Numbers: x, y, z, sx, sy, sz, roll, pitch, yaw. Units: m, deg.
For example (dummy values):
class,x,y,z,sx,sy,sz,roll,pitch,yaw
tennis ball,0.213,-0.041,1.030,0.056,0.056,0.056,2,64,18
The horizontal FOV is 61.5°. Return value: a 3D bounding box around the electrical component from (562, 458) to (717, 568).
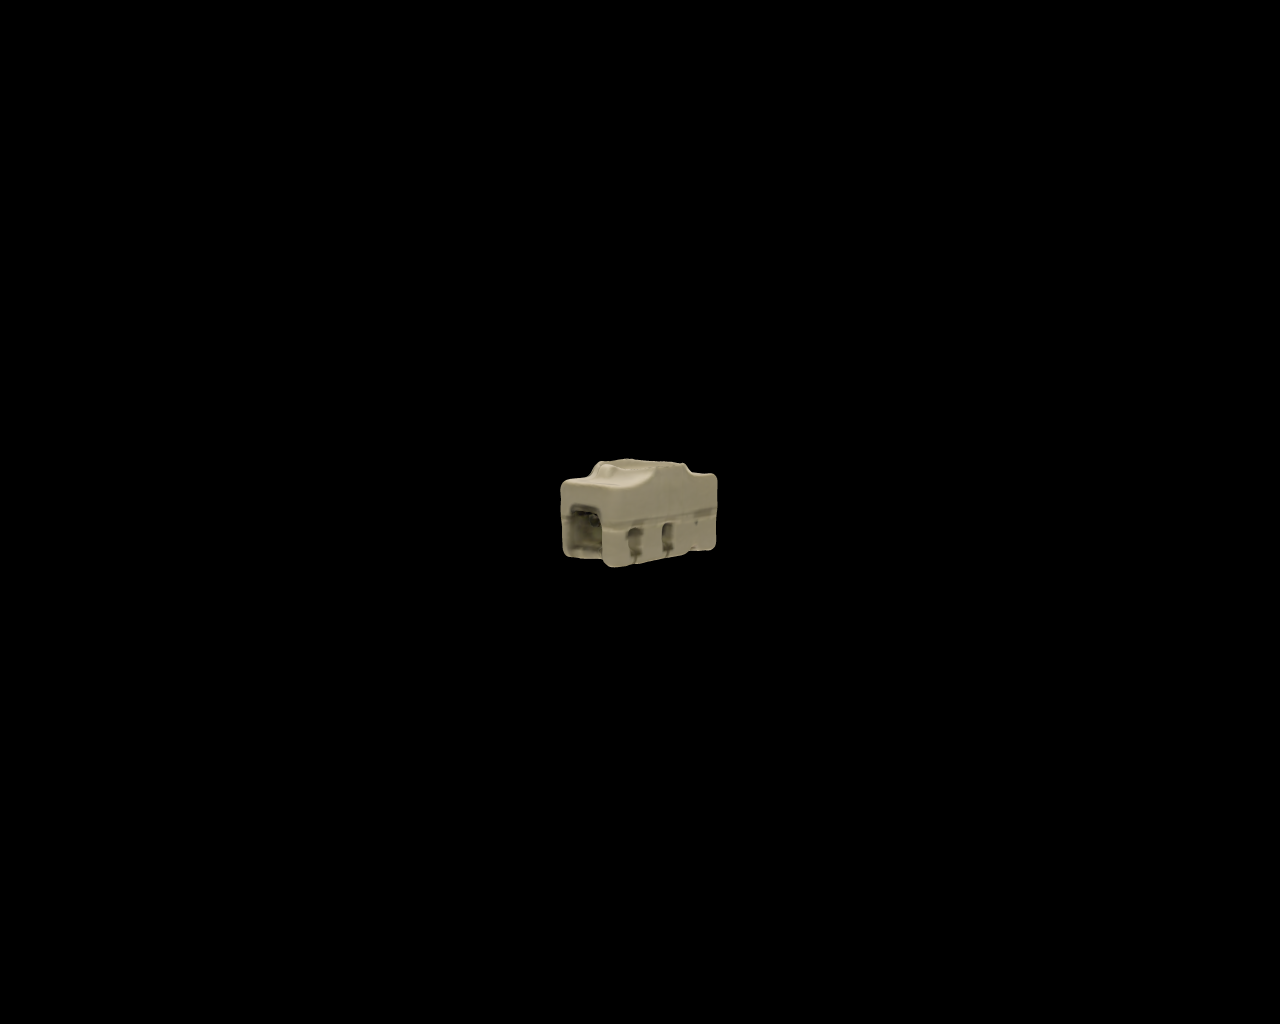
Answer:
class,x,y,z,sx,sy,sz,roll,pitch,yaw
electrical component,0.001,-0.003,0.650,0.090,0.055,0.050,-8,12,-43
